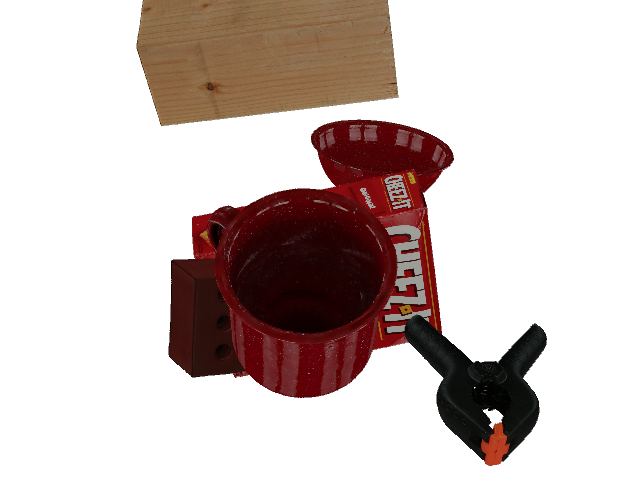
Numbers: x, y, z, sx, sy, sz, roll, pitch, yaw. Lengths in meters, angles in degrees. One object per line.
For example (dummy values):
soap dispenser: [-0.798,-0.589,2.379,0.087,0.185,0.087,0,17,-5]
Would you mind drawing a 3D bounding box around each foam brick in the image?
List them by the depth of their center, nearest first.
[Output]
foam brick: [-0.081,0.056,0.804,0.052,0.078,0.051,-3,13,-27]

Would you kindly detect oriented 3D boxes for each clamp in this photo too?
clamp: [0.140,0.113,0.855,0.120,0.039,0.171,-5,33,-5]

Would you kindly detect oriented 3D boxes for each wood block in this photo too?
wood block: [-0.042,-0.169,0.910,0.206,0.090,0.091,-6,-43,5]

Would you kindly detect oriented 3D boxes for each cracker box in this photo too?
cracker box: [0.000,0.036,1.011,0.213,0.164,0.072,-11,39,1]

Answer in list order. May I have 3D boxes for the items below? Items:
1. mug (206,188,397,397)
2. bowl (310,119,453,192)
mug: [-0.018,0.026,0.577,0.117,0.093,0.081,35,-28,19]
bowl: [0.066,-0.083,1.204,0.162,0.055,0.162,6,27,-3]
